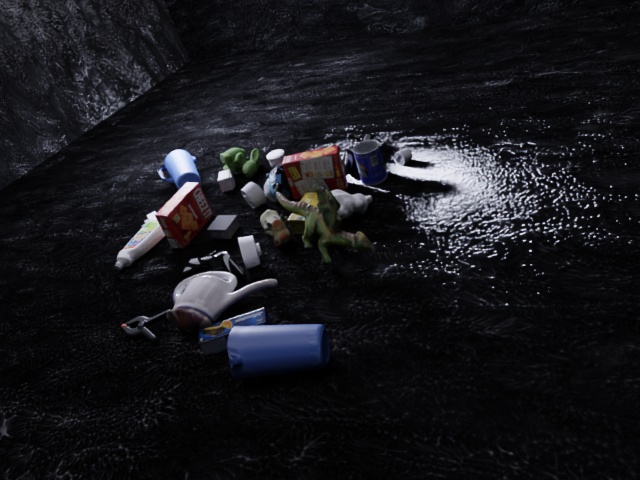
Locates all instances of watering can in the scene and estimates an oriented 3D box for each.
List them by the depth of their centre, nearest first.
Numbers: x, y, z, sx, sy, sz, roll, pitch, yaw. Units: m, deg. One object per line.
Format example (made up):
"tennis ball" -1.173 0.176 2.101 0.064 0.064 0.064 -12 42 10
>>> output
"watering can" -0.313 0.178 1.549 0.347 0.102 0.229 0 40 25

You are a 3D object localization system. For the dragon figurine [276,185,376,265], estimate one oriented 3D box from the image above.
"dragon figurine" 0.005 -0.080 1.593 0.124 0.237 0.414 -34 67 -33

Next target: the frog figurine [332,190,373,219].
"frog figurine" 0.098 -0.128 1.767 0.159 0.121 0.139 -24 14 13
